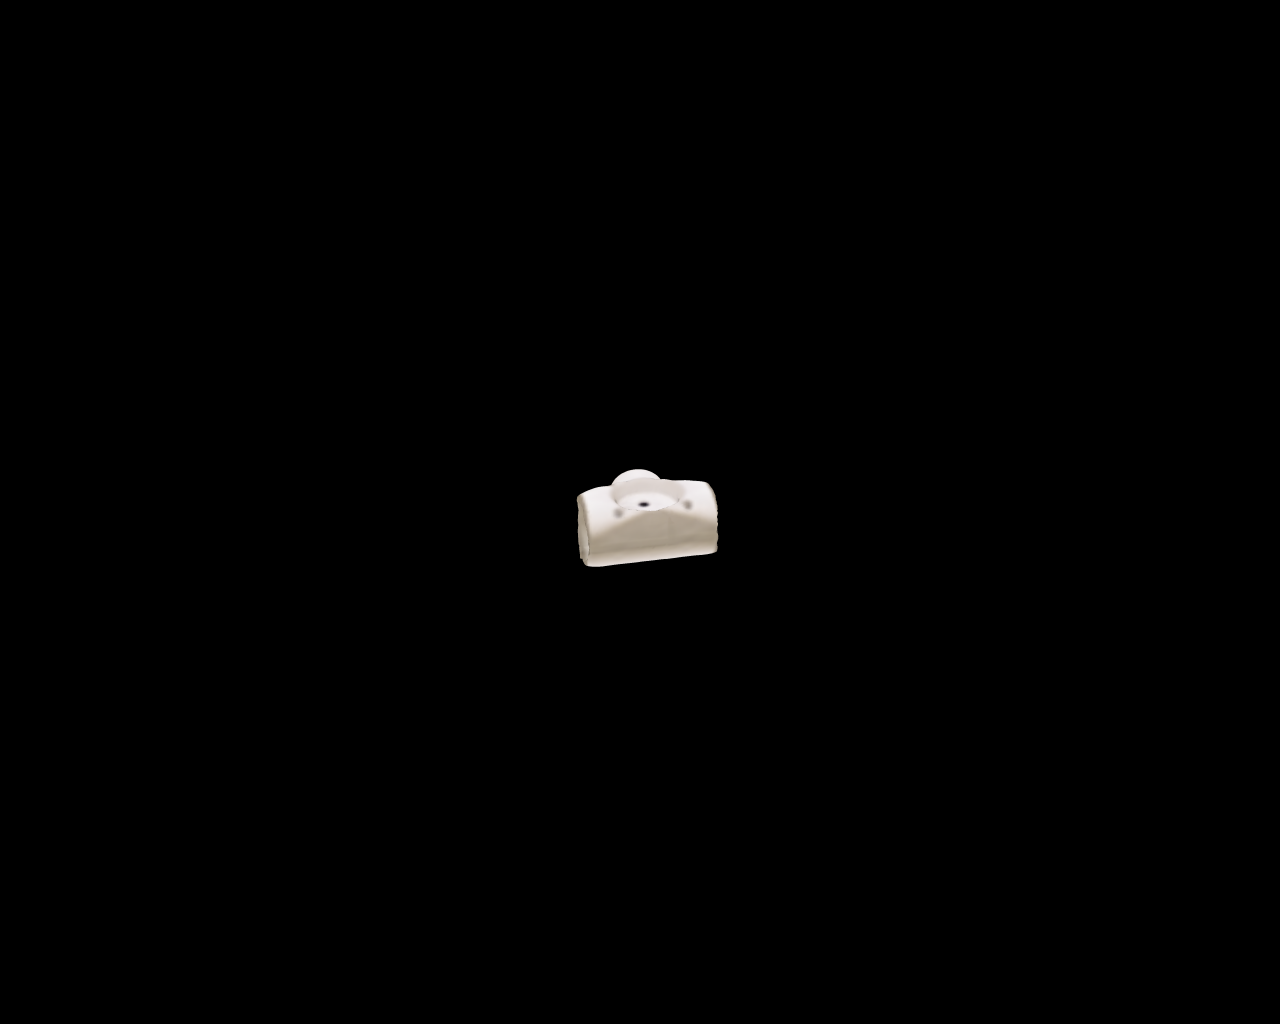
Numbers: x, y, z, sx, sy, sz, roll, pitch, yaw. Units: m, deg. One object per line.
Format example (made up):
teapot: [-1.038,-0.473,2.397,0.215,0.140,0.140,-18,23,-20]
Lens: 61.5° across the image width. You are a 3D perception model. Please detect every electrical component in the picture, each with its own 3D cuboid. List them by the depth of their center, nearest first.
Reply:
electrical component: [0.001,-0.003,0.650,0.077,0.044,0.079,-6,32,-9]
